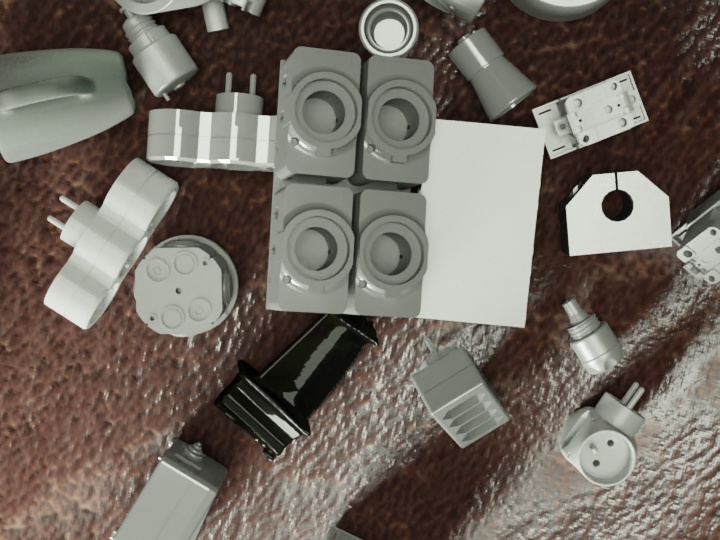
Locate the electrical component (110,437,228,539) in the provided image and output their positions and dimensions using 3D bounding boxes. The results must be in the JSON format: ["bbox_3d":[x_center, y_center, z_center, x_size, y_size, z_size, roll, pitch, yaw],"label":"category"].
[{"bbox_3d":[-0.145,0.183,0.862,0.061,0.061,0.096,31,95,-2],"label":"electrical component"}]

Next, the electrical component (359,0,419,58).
[{"bbox_3d":[0.022,-0.180,0.817,0.044,0.065,0.044,0,96,2],"label":"electrical component"}]

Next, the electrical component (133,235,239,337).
[{"bbox_3d":[-0.138,0.013,0.849,0.080,0.051,0.080,0,96,2],"label":"electrical component"}]

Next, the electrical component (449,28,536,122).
[{"bbox_3d":[0.100,-0.153,0.831,0.044,0.044,0.065,-37,89,5],"label":"electrical component"}]

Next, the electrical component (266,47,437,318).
[{"bbox_3d":[-0.007,-0.061,0.783,0.105,0.060,0.186,4,88,-14],"label":"electrical component"}]

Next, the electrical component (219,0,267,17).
[{"bbox_3d":[-0.085,-0.224,0.830,0.040,0.040,0.046,23,102,-1],"label":"electrical component"}]

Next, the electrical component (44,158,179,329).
[{"bbox_3d":[-0.210,-0.030,0.846,0.074,0.052,0.138,33,96,-2],"label":"electrical component"}]

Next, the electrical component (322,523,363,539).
[{"bbox_3d":[0.004,0.259,0.865,0.096,0.061,0.061,26,96,-1],"label":"electrical component"}]

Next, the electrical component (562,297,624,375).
[{"bbox_3d":[0.181,0.050,0.852,0.035,0.035,0.061,-32,91,5],"label":"electrical component"}]

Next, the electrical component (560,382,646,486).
[{"bbox_3d":[0.196,0.122,0.838,0.043,0.077,0.079,34,96,-2],"label":"electrical component"}]

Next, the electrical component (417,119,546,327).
[{"bbox_3d":[0.088,-0.037,0.832,0.089,0.061,0.150,5,96,1],"label":"electrical component"}]

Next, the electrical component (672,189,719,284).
[{"bbox_3d":[0.275,-0.027,0.820,0.042,0.063,0.081,40,138,-1],"label":"electrical component"}]

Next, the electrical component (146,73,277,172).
[{"bbox_3d":[-0.094,-0.116,0.834,0.138,0.052,0.073,3,88,1],"label":"electrical component"}]

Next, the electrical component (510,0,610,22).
[{"bbox_3d":[0.156,-0.245,0.809,0.108,0.060,0.108,0,96,2],"label":"electrical component"}]

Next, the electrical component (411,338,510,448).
[{"bbox_3d":[0.072,0.086,0.844,0.047,0.083,0.075,-32,56,5],"label":"electrical component"}]

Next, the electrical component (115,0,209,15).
[{"bbox_3d":[-0.142,-0.247,0.805,0.108,0.060,0.108,11,108,35],"label":"electrical component"}]

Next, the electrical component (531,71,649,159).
[{"bbox_3d":[0.178,-0.119,0.820,0.081,0.064,0.042,-22,94,4],"label":"electrical component"}]

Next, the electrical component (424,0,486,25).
[{"bbox_3d":[0.063,-0.224,0.804,0.077,0.079,0.044,32,97,-1],"label":"electrical component"}]

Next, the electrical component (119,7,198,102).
[{"bbox_3d":[-0.160,-0.171,0.836,0.040,0.040,0.078,-34,94,5],"label":"electrical component"}]
